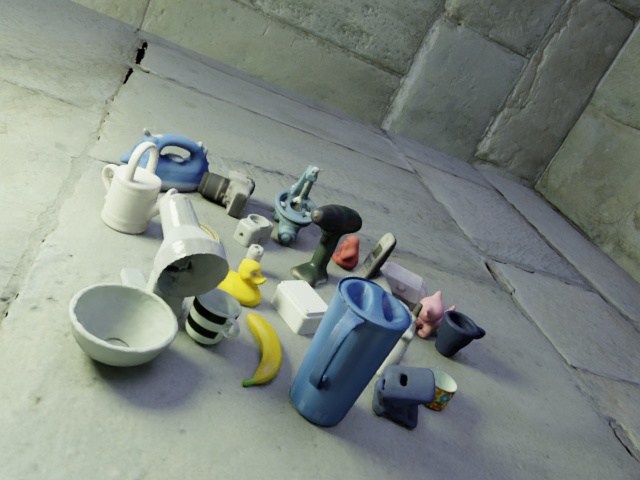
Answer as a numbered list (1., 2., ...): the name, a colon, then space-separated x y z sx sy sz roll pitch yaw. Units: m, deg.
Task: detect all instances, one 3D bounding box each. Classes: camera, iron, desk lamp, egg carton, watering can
1. camera: -0.247 -0.145 1.531 0.137 0.101 0.143 22 24 -12
2. iron: -0.372 -0.212 1.487 0.259 0.141 0.118 -1 36 -47
3. desk lamp: -0.257 0.041 0.996 0.118 0.213 0.202 7 30 -38
4. egg carton: 0.209 0.119 1.503 0.150 0.069 0.107 28 23 3
5. watering can: -0.380 -0.116 1.215 0.173 0.194 0.101 21 24 -12

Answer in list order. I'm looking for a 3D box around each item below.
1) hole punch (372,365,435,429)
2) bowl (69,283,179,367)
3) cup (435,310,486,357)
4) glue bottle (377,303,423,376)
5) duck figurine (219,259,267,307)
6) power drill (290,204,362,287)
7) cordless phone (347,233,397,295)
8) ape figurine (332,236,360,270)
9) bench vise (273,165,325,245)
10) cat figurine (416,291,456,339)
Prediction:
1. hole punch: 0.158 0.284 1.084 0.101 0.091 0.109 26 23 -1
2. bowl: -0.313 0.145 0.899 0.168 0.074 0.167 22 24 -10
3. cup: 0.326 0.232 1.361 0.118 0.095 0.091 18 25 -18
4. glue bottle: 0.164 0.198 1.164 0.037 0.173 0.078 23 24 -9
5. duck figurine: -0.157 0.077 1.186 0.104 0.086 0.078 30 24 8
6. power drill: 0.012 0.005 1.359 0.075 0.208 0.230 36 25 20
7. cordless phone: 0.133 0.082 1.355 0.094 0.185 0.147 15 26 -24
8. ape figurine: 0.075 0.028 1.522 0.076 0.092 0.078 32 24 11
9. bench vise: -0.066 -0.121 1.522 0.122 0.219 0.207 13 27 -29
10. cat figurine: 0.279 0.179 1.393 0.128 0.117 0.067 9 29 -36
